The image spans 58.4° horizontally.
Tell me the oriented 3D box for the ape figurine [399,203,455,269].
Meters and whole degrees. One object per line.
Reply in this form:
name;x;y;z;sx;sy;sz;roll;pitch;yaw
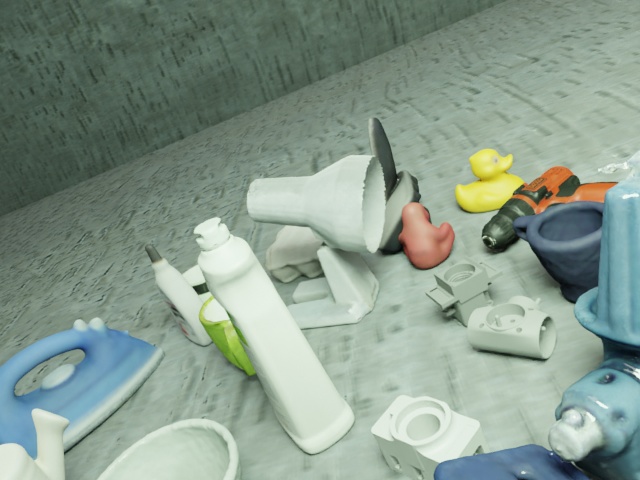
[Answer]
ape figurine;0.142;-0.012;0.802;0.077;0.092;0.076;-3;32;39

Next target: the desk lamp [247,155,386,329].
desk lamp;0.007;0.003;0.749;0.202;0.214;0.118;-12;27;26

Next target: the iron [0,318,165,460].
iron;-0.356;0.189;0.799;0.259;0.142;0.118;-39;28;-29

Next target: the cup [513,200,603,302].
cup;0.267;0.017;0.620;0.092;0.095;0.117;-37;27;-26

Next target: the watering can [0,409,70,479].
watering can;-0.334;0.251;0.583;0.100;0.194;0.173;-14;26;22

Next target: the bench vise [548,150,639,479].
bench vise;0.235;0.060;0.406;0.121;0.220;0.208;-4;31;39

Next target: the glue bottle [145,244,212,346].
glue bottle;-0.213;0.078;0.851;0.077;0.173;0.037;6;38;49

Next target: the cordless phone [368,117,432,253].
cordless phone;0.102;-0.087;0.878;0.094;0.185;0.147;-20;24;10

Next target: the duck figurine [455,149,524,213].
duck figurine;0.254;-0.096;0.877;0.104;0.086;0.077;-16;25;18

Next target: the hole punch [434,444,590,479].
hole punch;0.144;0.188;0.389;0.101;0.091;0.108;-28;24;-8

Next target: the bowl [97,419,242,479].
bowl;-0.139;0.256;0.538;0.167;0.075;0.167;-20;24;10

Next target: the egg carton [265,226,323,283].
egg carton;-0.012;0.013;0.925;0.150;0.069;0.107;-13;26;24
